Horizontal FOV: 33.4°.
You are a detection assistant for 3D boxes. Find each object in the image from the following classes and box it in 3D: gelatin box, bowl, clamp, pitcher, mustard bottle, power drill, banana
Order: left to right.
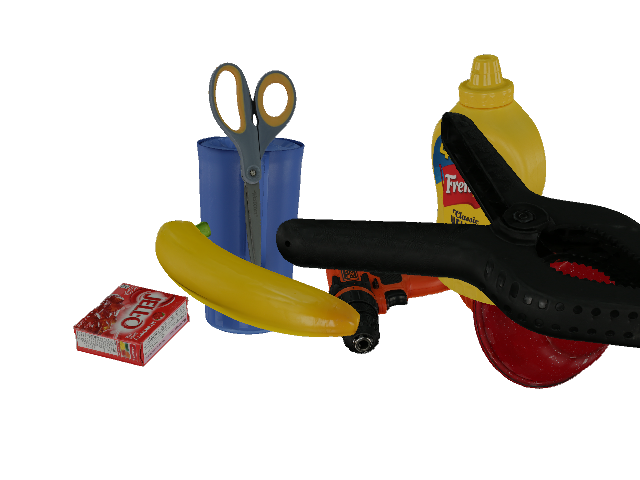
[{"bbox_3d":[-0.176,0.077,1.001,0.073,0.030,0.089,11,31,21],"label":"gelatin box"},{"bbox_3d":[-0.057,0.020,0.697,0.069,0.037,0.198,-17,29,-31],"label":"banana"},{"bbox_3d":[-0.090,-0.008,1.338,0.145,0.243,0.148,11,16,36],"label":"pitcher"},{"bbox_3d":[0.103,0.062,1.193,0.187,0.057,0.184,-4,28,-4],"label":"power drill"},{"bbox_3d":[0.129,-0.048,0.826,0.058,0.192,0.096,-22,30,-34],"label":"mustard bottle"},{"bbox_3d":[0.092,0.004,0.551,0.164,0.036,0.210,-30,46,-33],"label":"clamp"},{"bbox_3d":[0.222,0.060,0.983,0.161,0.162,0.055,0,2,-26],"label":"bowl"}]

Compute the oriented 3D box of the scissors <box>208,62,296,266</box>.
[{"bbox_3d":[-0.052,-0.078,1.040,0.096,0.202,0.016,-20,8,-20],"label":"scissors"}]
